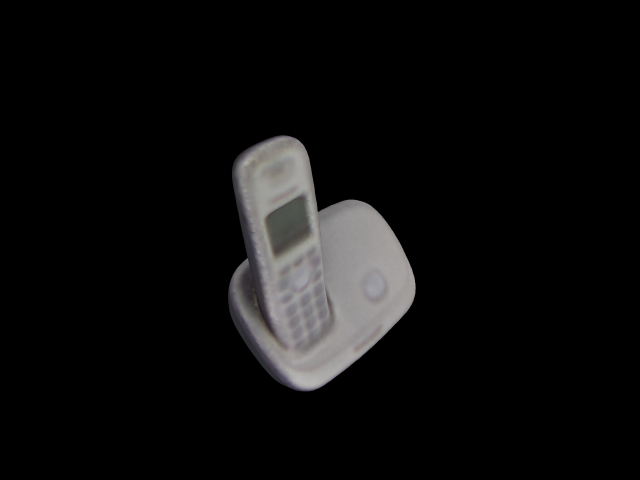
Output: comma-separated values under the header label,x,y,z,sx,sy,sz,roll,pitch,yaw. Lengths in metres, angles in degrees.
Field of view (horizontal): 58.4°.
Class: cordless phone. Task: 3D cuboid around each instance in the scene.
label,x,y,z,sx,sy,sz,roll,pitch,yaw
cordless phone,0.004,0.001,0.400,0.093,0.185,0.148,31,51,30
